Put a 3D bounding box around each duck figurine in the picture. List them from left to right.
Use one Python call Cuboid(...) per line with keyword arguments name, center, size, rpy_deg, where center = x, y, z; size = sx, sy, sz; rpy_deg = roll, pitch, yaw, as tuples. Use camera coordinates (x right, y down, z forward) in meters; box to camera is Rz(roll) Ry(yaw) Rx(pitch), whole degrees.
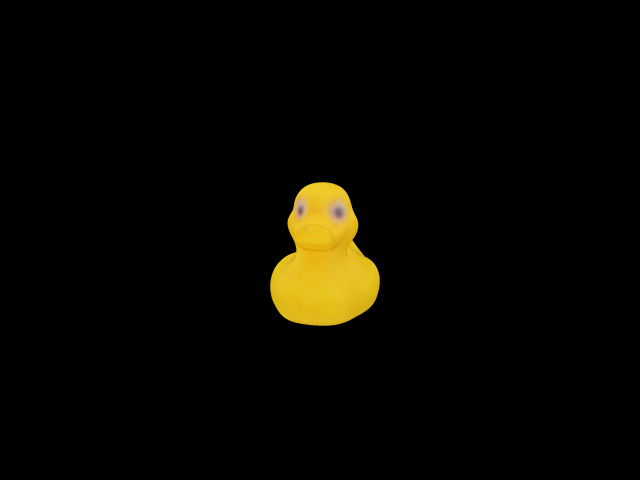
Cuboid(name="duck figurine", center=(0.004, 0.001, 0.400), size=(0.077, 0.086, 0.105), rpy_deg=(3, 16, 11))
